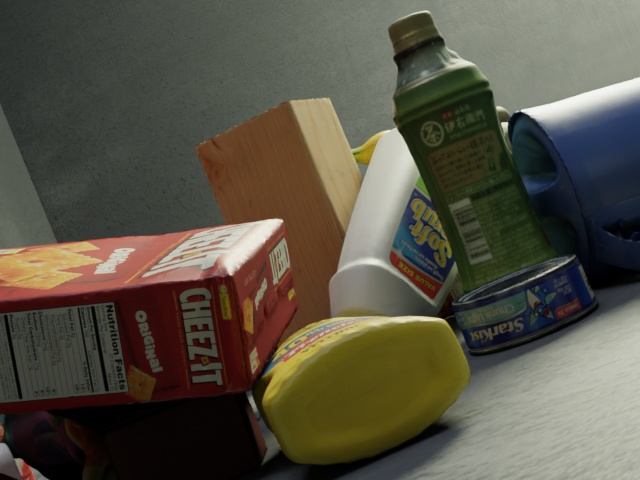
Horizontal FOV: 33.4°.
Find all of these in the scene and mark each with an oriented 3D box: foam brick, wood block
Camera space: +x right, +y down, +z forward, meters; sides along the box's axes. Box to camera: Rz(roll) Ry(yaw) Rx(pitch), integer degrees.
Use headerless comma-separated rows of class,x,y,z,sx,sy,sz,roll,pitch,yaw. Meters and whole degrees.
foam brick,-0.075,0.113,0.602,0.078,0.051,0.053,-22,-1,2
wood block,-0.006,0.001,0.846,0.091,0.206,0.090,-23,-1,25

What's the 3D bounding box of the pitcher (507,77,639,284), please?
pitcher,0.269,-0.059,0.757,0.242,0.149,0.145,-19,-15,-5

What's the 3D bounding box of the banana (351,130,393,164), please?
banana,0.110,-0.040,0.910,0.070,0.197,0.037,-34,29,46

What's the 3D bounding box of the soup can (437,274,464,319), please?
soup can,0.129,0.020,0.882,0.102,0.068,0.068,-22,0,12

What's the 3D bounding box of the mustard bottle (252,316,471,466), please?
mustard bottle,0.012,0.074,0.578,0.096,0.058,0.192,-26,0,-8

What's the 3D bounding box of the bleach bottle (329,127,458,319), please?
bleach bottle,0.061,0.016,0.768,0.068,0.102,0.250,-23,27,30

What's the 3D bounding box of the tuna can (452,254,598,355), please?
tuna can,0.127,0.040,0.666,0.086,0.034,0.086,-22,0,0

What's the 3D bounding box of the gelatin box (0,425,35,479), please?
gelatin box,-0.281,0.186,0.864,0.030,0.073,0.089,-21,0,39

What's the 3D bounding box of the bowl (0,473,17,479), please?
bowl,-0.218,0.171,0.591,0.162,0.055,0.162,-23,0,0

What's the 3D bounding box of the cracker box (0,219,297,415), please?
cracker box,-0.133,0.041,0.626,0.214,0.072,0.164,-7,11,9

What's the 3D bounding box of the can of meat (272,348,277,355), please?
can of meat,-0.065,0.092,0.992,0.102,0.084,0.057,-23,-1,39
